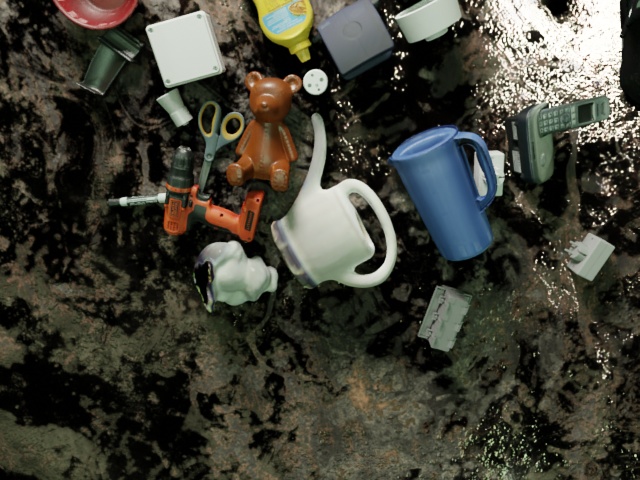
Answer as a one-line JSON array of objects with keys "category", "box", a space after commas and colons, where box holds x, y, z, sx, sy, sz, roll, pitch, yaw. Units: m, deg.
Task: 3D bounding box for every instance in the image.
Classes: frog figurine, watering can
[{"category": "frog figurine", "box": [-0.168, 0.066, 1.046, 0.160, 0.136, 0.123, -12, 13, -34]}, {"category": "watering can", "box": [0.003, -0.050, 1.002, 0.223, 0.347, 0.104, -29, 2, 8]}]
